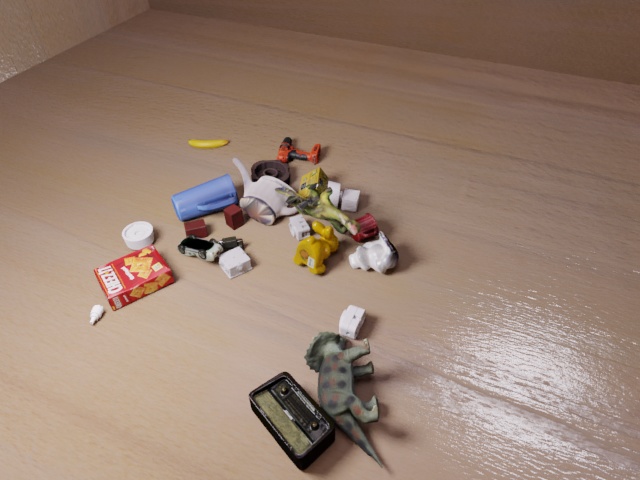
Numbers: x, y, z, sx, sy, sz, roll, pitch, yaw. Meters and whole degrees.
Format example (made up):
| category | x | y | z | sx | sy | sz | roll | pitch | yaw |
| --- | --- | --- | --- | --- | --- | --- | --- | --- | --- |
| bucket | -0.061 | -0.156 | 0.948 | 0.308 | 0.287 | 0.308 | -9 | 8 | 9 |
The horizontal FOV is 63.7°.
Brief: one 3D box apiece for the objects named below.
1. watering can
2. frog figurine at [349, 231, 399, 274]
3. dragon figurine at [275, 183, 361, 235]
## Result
| category | x | y | z | sx | sy | sz | roll | pitch | yaw |
| --- | --- | --- | --- | --- | --- | --- | --- | --- | --- |
| watering can | -0.240 | -0.187 | 2.026 | 0.348 | 0.101 | 0.229 | 30 | 45 | 5 |
| frog figurine | 0.188 | 0.063 | 1.791 | 0.158 | 0.121 | 0.140 | -39 | 54 | 11 |
| dragon figurine | 0.006 | -0.094 | 1.873 | 0.123 | 0.239 | 0.413 | -50 | 33 | -11 |
